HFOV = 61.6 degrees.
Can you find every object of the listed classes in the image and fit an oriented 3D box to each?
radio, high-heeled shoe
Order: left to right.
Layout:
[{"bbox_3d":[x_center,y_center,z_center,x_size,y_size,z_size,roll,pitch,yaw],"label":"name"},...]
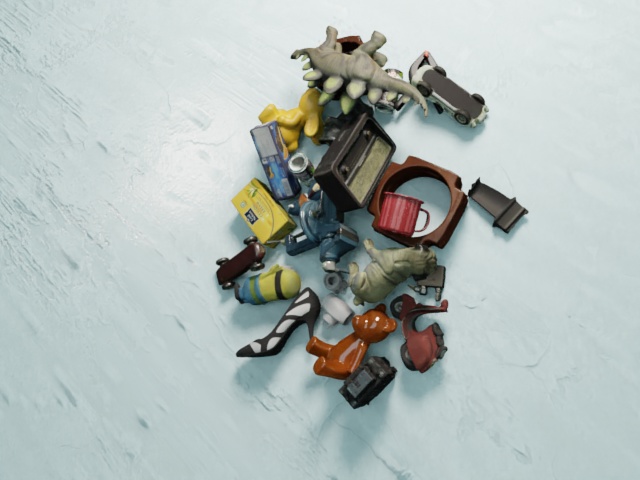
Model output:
[{"bbox_3d":[-0.112,0.211,1.359,0.249,0.086,0.145,-15,69,16],"label":"high-heeled shoe"},{"bbox_3d":[0.085,-0.188,1.281,0.073,0.131,0.229,-13,38,46],"label":"radio"}]

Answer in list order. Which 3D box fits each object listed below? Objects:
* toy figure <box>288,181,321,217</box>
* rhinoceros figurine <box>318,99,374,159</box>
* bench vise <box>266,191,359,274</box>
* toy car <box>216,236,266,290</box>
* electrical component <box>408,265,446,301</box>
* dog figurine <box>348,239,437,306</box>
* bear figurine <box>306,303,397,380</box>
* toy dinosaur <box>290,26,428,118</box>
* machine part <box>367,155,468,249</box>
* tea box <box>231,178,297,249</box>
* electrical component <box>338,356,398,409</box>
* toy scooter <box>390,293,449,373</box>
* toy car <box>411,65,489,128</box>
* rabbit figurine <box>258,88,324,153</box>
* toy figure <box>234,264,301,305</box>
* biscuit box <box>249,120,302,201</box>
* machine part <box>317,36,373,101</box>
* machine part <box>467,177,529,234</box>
[{"bbox_3d":[-0.020,-0.112,1.397,0.154,0.064,0.058,-44,46,14],"label":"toy figure"},{"bbox_3d":[0.062,-0.280,1.391,0.112,0.073,0.190,38,83,-5],"label":"rhinoceros figurine"},{"bbox_3d":[-0.010,-0.006,1.340,0.241,0.129,0.223,-22,67,40],"label":"bench vise"},{"bbox_3d":[-0.212,0.065,1.429,0.202,0.053,0.089,-35,68,40],"label":"toy car"},{"bbox_3d":[0.250,0.085,1.247,0.078,0.045,0.102,10,82,26],"label":"electrical component"},{"bbox_3d":[0.161,0.084,1.198,0.191,0.121,0.172,11,83,61],"label":"dog figurine"},{"bbox_3d":[0.076,0.227,1.239,0.195,0.132,0.120,-56,26,17],"label":"bear figurine"},{"bbox_3d":[0.087,-0.403,1.309,0.472,0.105,0.198,24,75,35],"label":"toy dinosaur"},{"bbox_3d":[0.231,-0.081,1.272,0.201,0.087,0.201,28,89,26],"label":"machine part"},{"bbox_3d":[-0.151,-0.072,1.444,0.098,0.068,0.170,-44,66,8],"label":"tea box"},{"bbox_3d":[0.107,0.319,1.208,0.058,0.134,0.115,43,99,25],"label":"electrical component"},{"bbox_3d":[0.238,0.199,1.207,0.135,0.075,0.184,-23,67,27],"label":"toy scooter"},{"bbox_3d":[0.313,-0.345,1.293,0.202,0.056,0.073,40,78,9],"label":"toy car"},{"bbox_3d":[-0.055,-0.325,1.432,0.173,0.121,0.162,-41,71,9],"label":"rabbit figurine"},{"bbox_3d":[-0.133,0.125,1.386,0.180,0.082,0.089,-20,74,15],"label":"toy figure"},{"bbox_3d":[-0.114,-0.205,1.406,0.059,0.063,0.202,-12,111,22],"label":"biscuit box"},{"bbox_3d":[0.069,-0.459,1.444,0.180,0.056,0.179,-6,75,23],"label":"machine part"},{"bbox_3d":[0.397,-0.082,1.226,0.139,0.039,0.084,46,103,23],"label":"machine part"}]
